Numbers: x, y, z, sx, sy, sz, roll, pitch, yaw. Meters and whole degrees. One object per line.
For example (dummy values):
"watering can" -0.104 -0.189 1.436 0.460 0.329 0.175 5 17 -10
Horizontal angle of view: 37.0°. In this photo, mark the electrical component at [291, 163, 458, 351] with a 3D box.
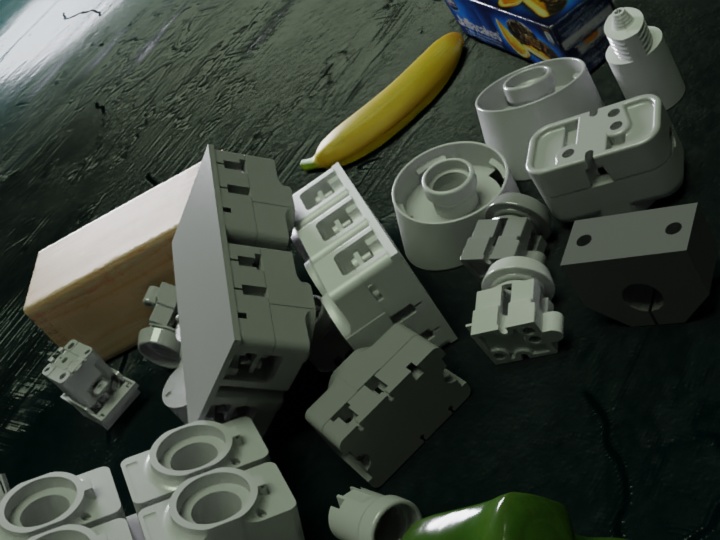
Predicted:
"electrical component" 0.000 0.000 0.780 0.062 0.089 0.150 -34 33 3

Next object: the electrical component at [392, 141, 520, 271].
"electrical component" 0.073 -0.049 0.820 0.099 0.064 0.099 -13 44 12

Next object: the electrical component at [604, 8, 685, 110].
"electrical component" 0.206 -0.158 0.794 0.043 0.081 0.043 -24 35 19

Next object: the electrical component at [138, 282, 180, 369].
"electrical component" -0.155 0.048 0.896 0.048 0.066 0.055 111 178 -58

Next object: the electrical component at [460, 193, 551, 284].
"electrical component" 0.105 -0.020 0.751 0.066 0.048 0.055 -1 55 42

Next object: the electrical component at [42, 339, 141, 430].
"electrical component" -0.226 0.094 0.898 0.081 0.063 0.042 13 58 49

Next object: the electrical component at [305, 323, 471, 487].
"electrical component" 0.016 0.085 0.698 0.089 0.050 0.056 -44 34 -11

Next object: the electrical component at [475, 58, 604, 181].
"electrical component" 0.141 -0.123 0.848 0.099 0.064 0.099 -21 24 10

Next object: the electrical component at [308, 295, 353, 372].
"electrical component" -0.031 0.048 0.790 0.040 0.046 0.040 -25 35 19

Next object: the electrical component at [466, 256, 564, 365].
"electrical component" 0.102 0.025 0.699 0.066 0.048 0.055 -15 47 30

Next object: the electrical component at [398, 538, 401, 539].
"electrical component" 0.011 0.183 0.589 0.081 0.043 0.043 -37 33 0

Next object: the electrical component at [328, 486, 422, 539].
"electrical component" 0.008 0.150 0.637 0.046 0.040 0.040 7 53 53

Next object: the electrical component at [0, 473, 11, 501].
"electrical component" -0.279 0.199 0.804 0.042 0.064 0.081 -28 76 14

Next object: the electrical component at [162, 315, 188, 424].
"electrical component" -0.119 0.053 0.839 0.052 0.073 0.138 -15 39 29

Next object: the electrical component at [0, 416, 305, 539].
"electrical component" -0.138 0.165 0.668 0.186 0.060 0.105 -18 31 -15

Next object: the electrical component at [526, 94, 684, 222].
"electrical component" 0.171 -0.072 0.740 0.095 0.059 0.053 -15 39 30

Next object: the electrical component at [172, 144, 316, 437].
"electrical component" -0.086 0.015 0.772 0.186 0.060 0.105 -104 31 -41
